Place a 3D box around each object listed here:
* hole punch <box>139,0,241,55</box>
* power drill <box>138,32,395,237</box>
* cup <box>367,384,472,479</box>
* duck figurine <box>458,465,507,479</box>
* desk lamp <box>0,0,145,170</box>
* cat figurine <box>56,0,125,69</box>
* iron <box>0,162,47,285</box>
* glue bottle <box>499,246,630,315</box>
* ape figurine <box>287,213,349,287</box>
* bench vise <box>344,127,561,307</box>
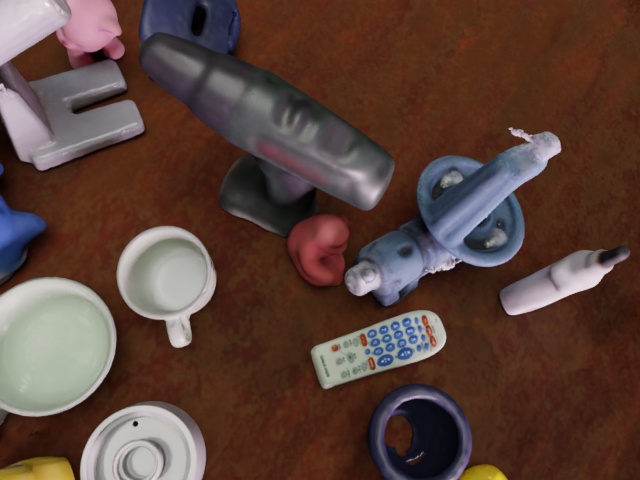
[{"bbox_3d":[-0.141,-0.237,0.638,0.101,0.091,0.109,9,72,-5],"label":"hole punch"},{"bbox_3d":[-0.051,-0.081,0.539,0.229,0.208,0.076,23,71,0],"label":"power drill"},{"bbox_3d":[0.081,0.196,0.531,0.091,0.095,0.118,11,72,-4],"label":"cup"},{"bbox_3d":[0.165,0.264,0.526,0.077,0.086,0.104,-3,73,-8],"label":"duck figurine"},{"bbox_3d":[-0.292,-0.156,0.527,0.203,0.213,0.118,-25,77,-14],"label":"desk lamp"},{"bbox_3d":[-0.257,-0.245,0.610,0.067,0.117,0.128,-28,78,-15],"label":"cat figurine"},{"bbox_3d":[-0.390,0.016,0.499,0.259,0.141,0.118,-38,81,-17],"label":"iron"},{"bbox_3d":[0.244,0.035,0.561,0.078,0.173,0.037,-21,76,-13],"label":"glue bottle"},{"bbox_3d":[0.005,0.002,0.582,0.076,0.092,0.078,37,72,5],"label":"ape figurine"},{"bbox_3d":[0.128,-0.009,0.535,0.121,0.219,0.208,39,72,6],"label":"bench vise"}]
